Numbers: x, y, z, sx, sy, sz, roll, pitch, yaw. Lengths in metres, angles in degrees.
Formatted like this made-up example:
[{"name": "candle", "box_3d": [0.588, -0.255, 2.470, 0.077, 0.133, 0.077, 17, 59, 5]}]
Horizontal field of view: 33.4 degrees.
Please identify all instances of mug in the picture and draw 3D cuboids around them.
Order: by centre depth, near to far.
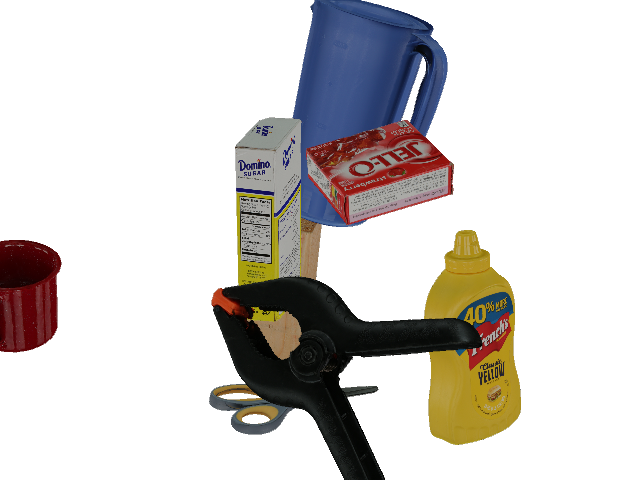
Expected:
[{"name": "mug", "box_3d": [-0.307, 0.063, 1.055, 0.093, 0.081, 0.117, 9, 31, 4]}]

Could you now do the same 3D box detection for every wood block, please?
[{"name": "wood block", "box_3d": [-0.057, 0.064, 1.470, 0.090, 0.206, 0.090, 9, 21, 6]}]

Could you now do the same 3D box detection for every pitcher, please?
[{"name": "pitcher", "box_3d": [0.039, -0.139, 1.181, 0.145, 0.243, 0.149, 11, 20, -10]}]

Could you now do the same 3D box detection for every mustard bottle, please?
[{"name": "mustard bottle", "box_3d": [0.139, 0.084, 0.982, 0.096, 0.191, 0.058, -15, 18, -33]}]

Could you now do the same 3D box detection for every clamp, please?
[{"name": "clamp", "box_3d": [0.001, 0.082, 0.635, 0.172, 0.120, 0.039, 18, -10, 32]}]

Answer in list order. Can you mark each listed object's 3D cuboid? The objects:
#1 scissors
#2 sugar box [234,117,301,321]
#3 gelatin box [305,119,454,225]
[{"name": "scissors", "box_3d": [-0.022, 0.186, 1.190, 0.201, 0.016, 0.096, 3, 24, -12]}, {"name": "sugar box", "box_3d": [-0.049, -0.020, 1.015, 0.048, 0.176, 0.093, 4, 24, 13]}, {"name": "gelatin box", "box_3d": [0.043, -0.052, 0.789, 0.089, 0.030, 0.073, -17, 38, -15]}]
